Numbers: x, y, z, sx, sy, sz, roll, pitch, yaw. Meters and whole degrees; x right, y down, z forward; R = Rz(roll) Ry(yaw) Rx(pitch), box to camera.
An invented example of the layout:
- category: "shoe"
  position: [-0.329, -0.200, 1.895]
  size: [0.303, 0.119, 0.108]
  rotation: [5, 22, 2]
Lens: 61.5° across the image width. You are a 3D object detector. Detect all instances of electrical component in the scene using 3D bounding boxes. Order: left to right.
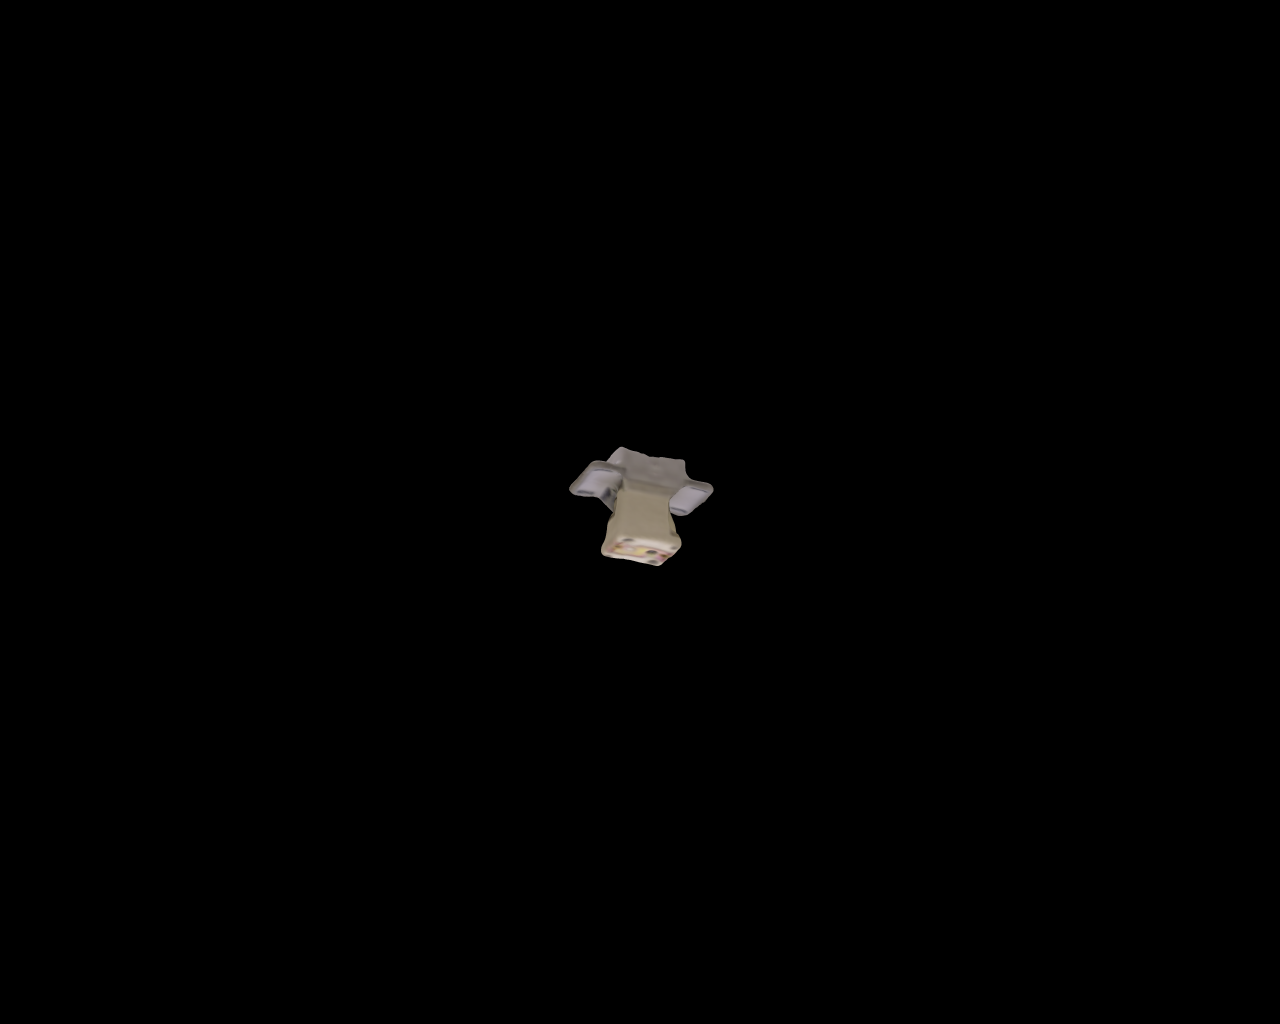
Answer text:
- category: "electrical component"
  position: [0.001, -0.003, 0.650]
  size: [0.081, 0.064, 0.042]
  rotation: [10, -28, -20]
